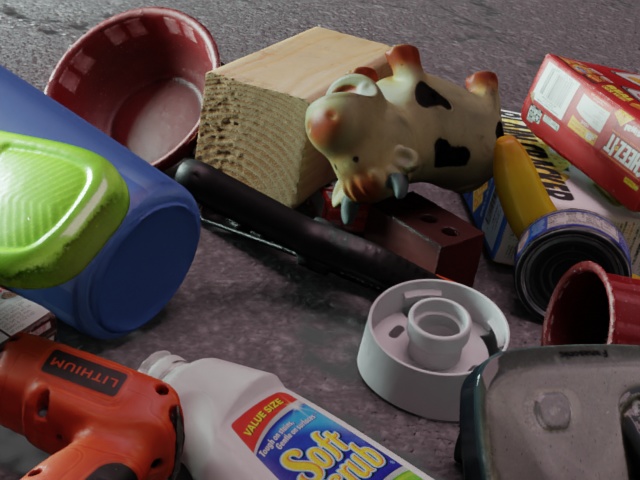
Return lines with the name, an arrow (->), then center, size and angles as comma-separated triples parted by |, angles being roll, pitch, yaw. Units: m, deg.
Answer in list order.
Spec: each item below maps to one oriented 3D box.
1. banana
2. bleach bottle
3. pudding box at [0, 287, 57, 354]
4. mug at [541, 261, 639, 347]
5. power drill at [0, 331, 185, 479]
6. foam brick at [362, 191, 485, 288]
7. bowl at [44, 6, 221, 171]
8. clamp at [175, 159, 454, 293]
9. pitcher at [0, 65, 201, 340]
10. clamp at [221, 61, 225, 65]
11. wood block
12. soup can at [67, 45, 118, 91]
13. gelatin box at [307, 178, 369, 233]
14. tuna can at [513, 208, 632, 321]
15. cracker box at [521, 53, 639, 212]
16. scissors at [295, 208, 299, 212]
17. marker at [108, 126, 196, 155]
banana -> 0.196, 0.001, 0.819 | 0.197, 0.070, 0.037 | 37, 21, -6
bleach bottle -> -0.011, 0.127, 0.524 | 0.251, 0.068, 0.102 | 30, 32, 35
pudding box -> -0.220, 0.053, 0.602 | 0.114, 0.039, 0.089 | 20, 29, 20
mug -> 0.207, 0.070, 0.695 | 0.081, 0.093, 0.117 | 11, 15, -14
power drill -> -0.158, 0.118, 0.466 | 0.184, 0.057, 0.187 | 19, 36, 13
foam brick -> 0.076, 0.005, 0.811 | 0.052, 0.051, 0.078 | -15, 37, -43
bowl -> -0.146, -0.110, 0.880 | 0.162, 0.162, 0.055 | 28, -12, 28
clamp -> -0.005, 0.001, 0.744 | 0.210, 0.036, 0.164 | 23, -5, 9
pitcher -> -0.195, -0.035, 0.705 | 0.243, 0.145, 0.149 | 30, 43, 24
clamp -> -0.102, -0.150, 1.047 | 0.120, 0.039, 0.172 | 6, 32, -49
wood block -> -0.013, -0.107, 0.881 | 0.090, 0.091, 0.205 | 18, 26, 17
soup can -> -0.177, -0.136, 0.960 | 0.102, 0.068, 0.068 | 3, 28, -19
gelatin box -> 0.028, -0.035, 0.893 | 0.073, 0.030, 0.089 | 5, 25, -16
tuna can -> 0.186, 0.022, 0.788 | 0.086, 0.086, 0.033 | 15, 28, 6
cracker box -> 0.303, -0.081, 0.916 | 0.213, 0.072, 0.164 | 5, 30, -33
scissors -> -0.034, -0.051, 0.911 | 0.096, 0.016, 0.202 | 2, 36, -51
marker -> -0.155, -0.089, 0.933 | 0.121, 0.020, 0.020 | 7, 27, -12
